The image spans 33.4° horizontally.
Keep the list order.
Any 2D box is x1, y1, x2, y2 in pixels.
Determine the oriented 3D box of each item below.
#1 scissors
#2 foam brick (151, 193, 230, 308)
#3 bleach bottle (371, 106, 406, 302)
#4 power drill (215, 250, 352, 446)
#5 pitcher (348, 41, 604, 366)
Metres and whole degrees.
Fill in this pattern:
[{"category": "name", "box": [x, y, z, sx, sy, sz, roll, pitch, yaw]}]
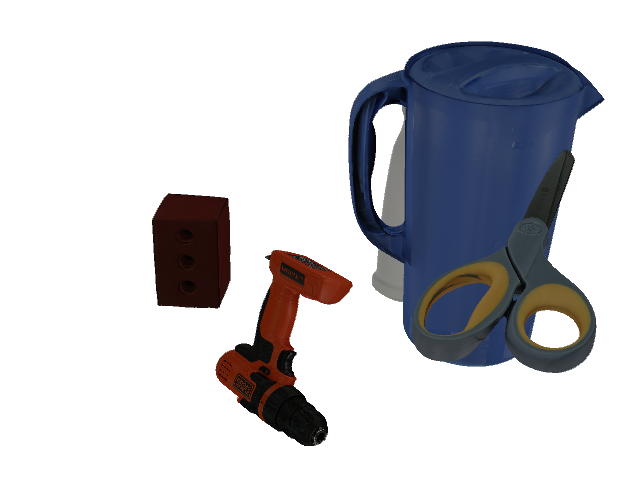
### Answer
[{"category": "scissors", "box": [0.124, 0.008, 0.562, 0.096, 0.016, 0.201, 22, 43, 32]}, {"category": "foam brick", "box": [-0.102, 0.008, 0.858, 0.053, 0.078, 0.051, 2, 23, 6]}, {"category": "bleach bottle", "box": [0.110, -0.064, 1.164, 0.102, 0.251, 0.068, -15, 28, -32]}, {"category": "power drill", "box": [-0.033, 0.118, 1.208, 0.057, 0.188, 0.185, 14, 11, -46]}, {"category": "pitcher", "box": [0.114, -0.026, 0.840, 0.149, 0.243, 0.144, 24, 36, 34]}]
